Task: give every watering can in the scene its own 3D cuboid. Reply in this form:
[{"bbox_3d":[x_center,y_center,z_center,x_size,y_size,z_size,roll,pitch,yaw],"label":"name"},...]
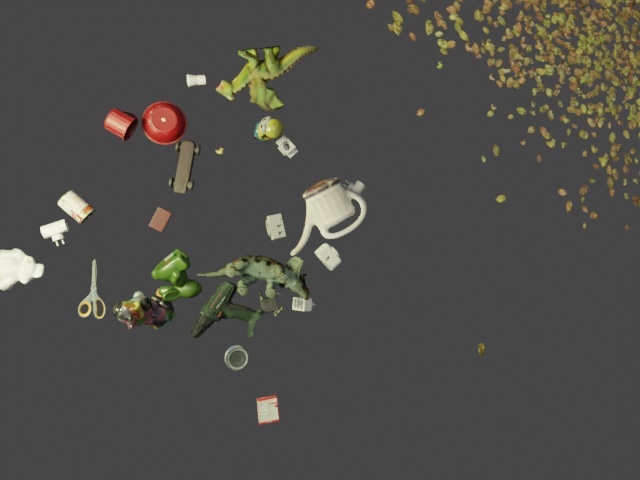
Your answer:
[{"bbox_3d":[0.006,-0.099,1.958,0.348,0.104,0.224,-27,92,-6],"label":"watering can"}]

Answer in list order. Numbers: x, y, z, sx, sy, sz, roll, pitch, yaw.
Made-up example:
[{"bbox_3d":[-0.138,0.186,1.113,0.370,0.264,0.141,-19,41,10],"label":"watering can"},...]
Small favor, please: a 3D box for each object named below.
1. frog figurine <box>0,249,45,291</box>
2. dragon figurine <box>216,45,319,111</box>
[{"bbox_3d":[-0.985,0.099,1.658,0.159,0.120,0.140,15,63,-3],"label":"frog figurine"},{"bbox_3d":[-0.192,-0.615,1.963,0.411,0.123,0.240,-8,106,-14],"label":"dragon figurine"}]
